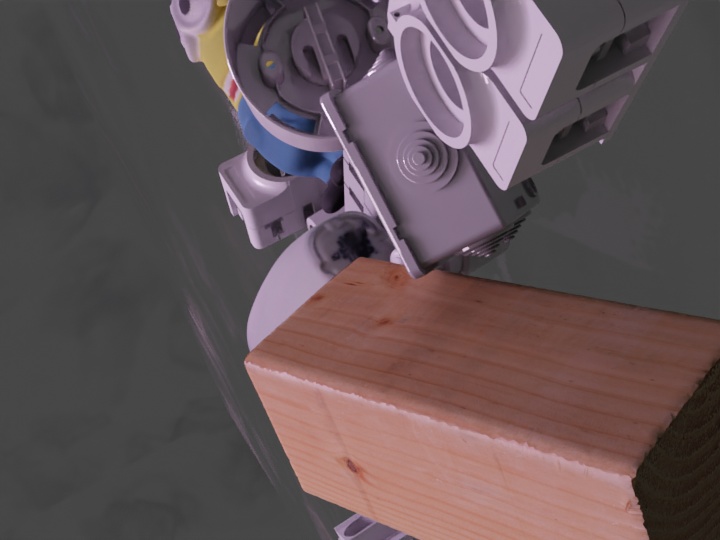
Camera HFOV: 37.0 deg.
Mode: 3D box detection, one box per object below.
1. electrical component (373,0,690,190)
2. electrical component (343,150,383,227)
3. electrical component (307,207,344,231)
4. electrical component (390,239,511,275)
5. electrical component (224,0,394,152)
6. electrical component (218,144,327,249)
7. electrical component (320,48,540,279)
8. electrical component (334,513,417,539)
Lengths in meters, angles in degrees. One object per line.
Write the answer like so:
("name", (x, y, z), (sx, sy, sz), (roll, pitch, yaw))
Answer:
("electrical component", (0.030, -0.133, 0.399), (0.186, 0.060, 0.105), (58, 166, 17))
("electrical component", (0.026, -0.041, 0.621), (0.055, 0.050, 0.089), (57, 165, 24))
("electrical component", (0.000, 0.000, 0.758), (0.108, 0.060, 0.108), (61, 172, 15))
("electrical component", (0.043, -0.013, 0.563), (0.040, 0.078, 0.040), (39, 146, 33))
("electrical component", (-0.018, -0.112, 0.552), (0.099, 0.099, 0.064), (61, 173, 8))
("electrical component", (-0.050, -0.066, 0.774), (0.050, 0.089, 0.055), (54, 165, 33))
("electrical component", (0.036, -0.052, 0.485), (0.099, 0.048, 0.100), (62, -158, -1))
("electrical component", (0.051, 0.205, 0.862), (0.063, 0.121, 0.079), (61, 167, -7))
